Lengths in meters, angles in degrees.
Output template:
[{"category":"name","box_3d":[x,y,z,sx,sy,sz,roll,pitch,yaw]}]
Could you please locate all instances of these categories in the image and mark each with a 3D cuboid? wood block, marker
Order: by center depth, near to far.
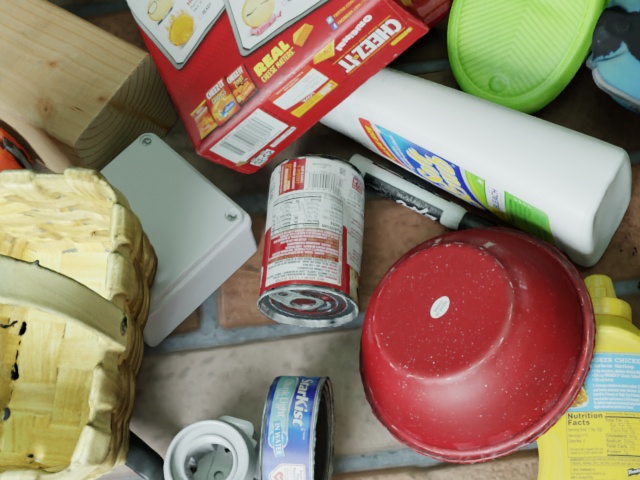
[{"category":"marker","box_3d":[0.073,-0.028,0.761,0.121,0.020,0.020,28,70,18]},{"category":"wood block","box_3d":[-0.223,-0.126,0.802,0.206,0.091,0.090,28,70,19]}]

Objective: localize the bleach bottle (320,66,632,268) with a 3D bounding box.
[{"category":"bleach bottle","box_3d":[0.087,-0.070,0.746,0.251,0.102,0.068,26,79,24]}]

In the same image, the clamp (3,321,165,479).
[{"category":"clamp","box_3d":[-0.167,0.113,0.708,0.120,0.039,0.171,-15,65,2]}]

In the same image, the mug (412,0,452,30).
[{"category":"mug","box_3d":[0.038,-0.184,0.810,0.081,0.093,0.117,-36,31,-16]}]

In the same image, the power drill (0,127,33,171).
[{"category":"power drill","box_3d":[-0.297,0.005,0.765,0.185,0.057,0.187,6,66,17]}]

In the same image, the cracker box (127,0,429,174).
[{"category":"cracker box","box_3d":[-0.045,-0.178,0.742,0.164,0.072,0.214,-38,60,20]}]

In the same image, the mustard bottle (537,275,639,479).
[{"category":"mustard bottle","box_3d":[0.176,0.112,0.660,0.096,0.058,0.191,-2,64,12]}]

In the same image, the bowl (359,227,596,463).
[{"category":"bowl","box_3d":[0.086,0.054,0.669,0.162,0.055,0.162,-14,58,24]}]

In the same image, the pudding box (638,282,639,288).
[{"category":"pudding box","box_3d":[0.279,0.005,0.710,0.090,0.039,0.113,31,72,19]}]

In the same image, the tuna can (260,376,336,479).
[{"category":"tuna can","box_3d":[-0.013,0.127,0.659,0.034,0.086,0.086,1,64,9]}]

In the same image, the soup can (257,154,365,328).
[{"category":"soup can","box_3d":[-0.005,0.001,0.729,0.068,0.068,0.102,1,64,7]}]
